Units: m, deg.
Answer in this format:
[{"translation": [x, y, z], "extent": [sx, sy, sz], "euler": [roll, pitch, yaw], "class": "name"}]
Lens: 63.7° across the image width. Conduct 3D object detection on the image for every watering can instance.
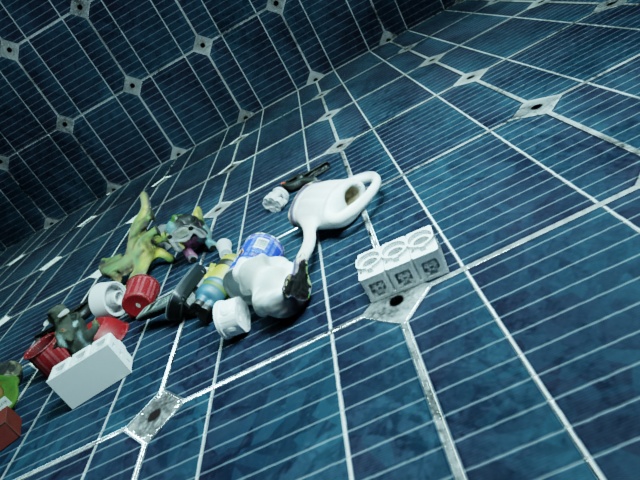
[{"translation": [0.004, -0.062, 1.237], "extent": [0.224, 0.102, 0.353], "euler": [0, 37, 50], "class": "watering can"}]

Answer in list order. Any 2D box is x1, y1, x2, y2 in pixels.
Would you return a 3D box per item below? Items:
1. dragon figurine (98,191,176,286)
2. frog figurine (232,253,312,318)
[{"translation": [-0.606, 0.024, 1.644], "extent": [0.243, 0.119, 0.418], "euler": [-32, 48, -5], "class": "dragon figurine"}, {"translation": [-0.103, 0.091, 1.033], "extent": [0.159, 0.140, 0.120], "euler": [-6, -39, 28], "class": "frog figurine"}]
